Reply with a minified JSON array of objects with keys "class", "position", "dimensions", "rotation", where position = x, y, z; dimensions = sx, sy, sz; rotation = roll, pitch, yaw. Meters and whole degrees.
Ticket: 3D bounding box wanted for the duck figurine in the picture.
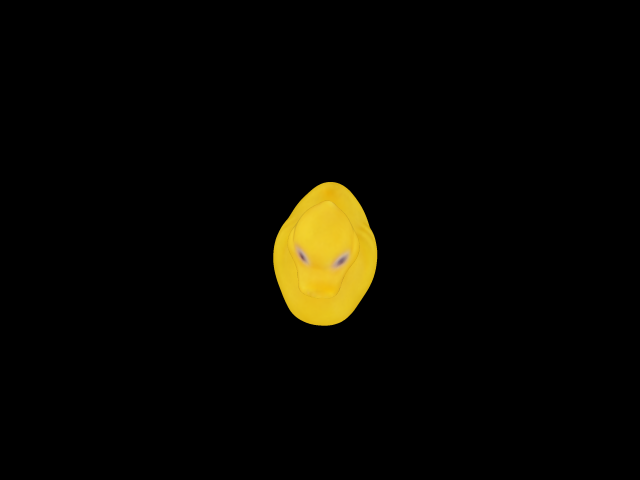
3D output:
[{"class":"duck figurine","position":[0.004,0.001,0.400],"dimensions":[0.077,0.086,0.104],"rotation":[7,70,3]}]
